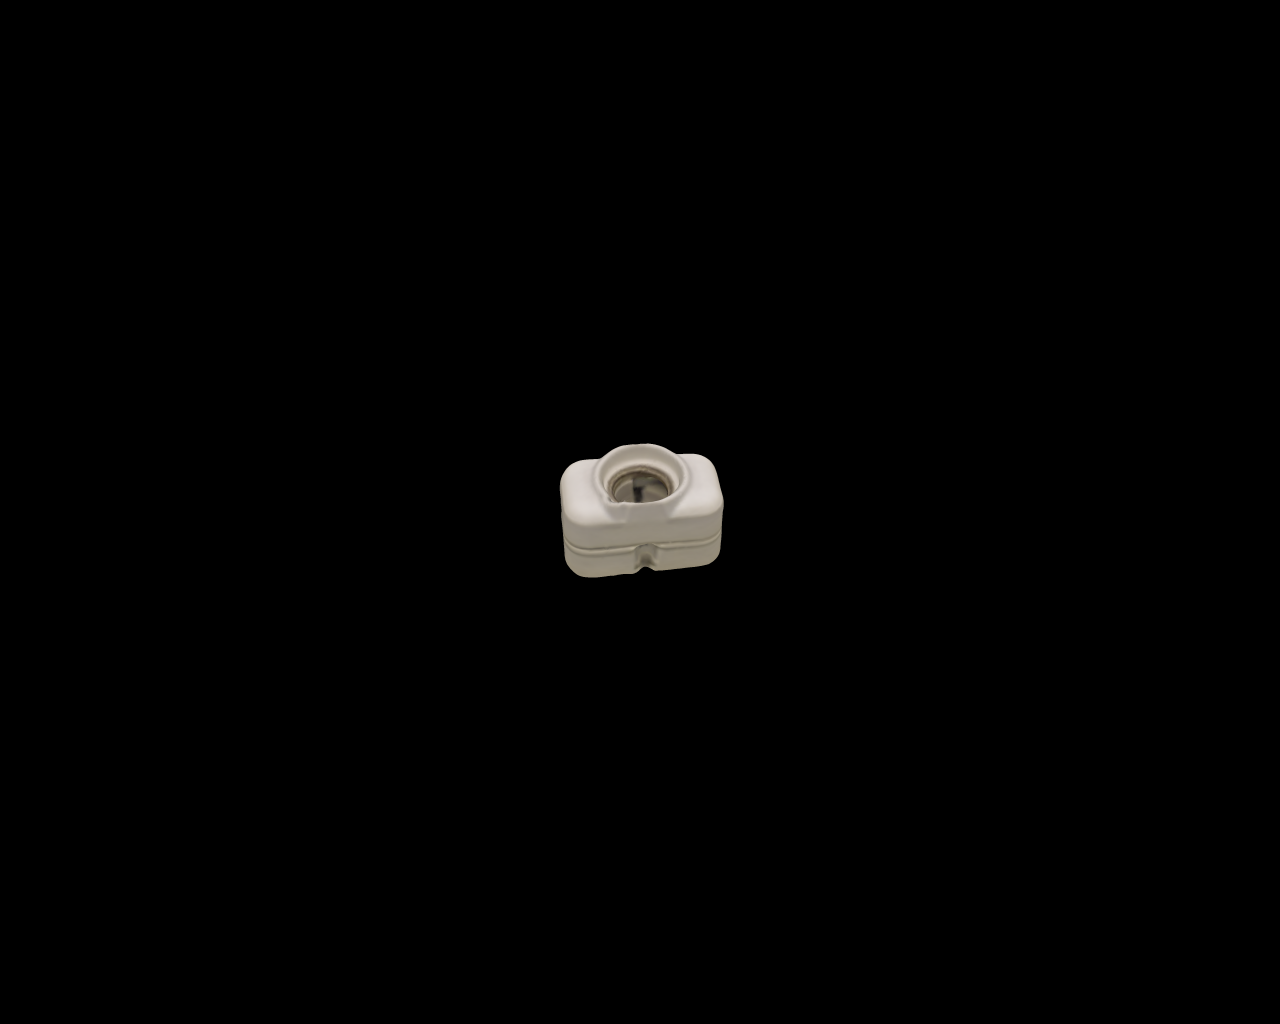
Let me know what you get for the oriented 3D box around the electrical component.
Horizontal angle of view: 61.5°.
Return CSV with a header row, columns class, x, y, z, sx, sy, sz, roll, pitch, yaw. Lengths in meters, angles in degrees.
class,x,y,z,sx,sy,sz,roll,pitch,yaw
electrical component,0.001,-0.003,0.650,0.095,0.054,0.059,-4,-43,-4
